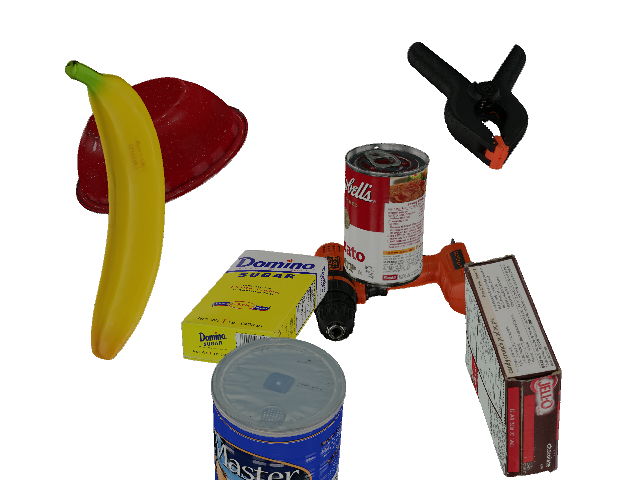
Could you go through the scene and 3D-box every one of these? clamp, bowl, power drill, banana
[{"bbox_3d":[0.144,-0.138,1.026,0.120,0.039,0.171,2,44,2],"label":"clamp"},{"bbox_3d":[-0.146,-0.092,0.908,0.162,0.055,0.162,-16,34,11],"label":"bowl"},{"bbox_3d":[0.082,0.054,1.227,0.187,0.057,0.184,-2,28,-1],"label":"power drill"},{"bbox_3d":[-0.130,-0.023,0.689,0.037,0.198,0.069,16,26,43],"label":"banana"}]

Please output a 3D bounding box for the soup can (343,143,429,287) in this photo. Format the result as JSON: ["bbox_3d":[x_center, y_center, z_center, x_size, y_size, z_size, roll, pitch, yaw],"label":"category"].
[{"bbox_3d":[0.053,-0.021,0.878,0.068,0.102,0.068,0,26,0],"label":"soup can"}]

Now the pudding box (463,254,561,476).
[{"bbox_3d":[0.121,0.079,0.682,0.039,0.090,0.113,-9,38,-3],"label":"pudding box"}]

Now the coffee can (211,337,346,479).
[{"bbox_3d":[-0.034,0.163,0.848,0.103,0.140,0.103,2,36,-1],"label":"coffee can"}]

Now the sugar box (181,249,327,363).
[{"bbox_3d":[-0.059,0.062,1.037,0.093,0.048,0.176,6,26,14],"label":"sugar box"}]
